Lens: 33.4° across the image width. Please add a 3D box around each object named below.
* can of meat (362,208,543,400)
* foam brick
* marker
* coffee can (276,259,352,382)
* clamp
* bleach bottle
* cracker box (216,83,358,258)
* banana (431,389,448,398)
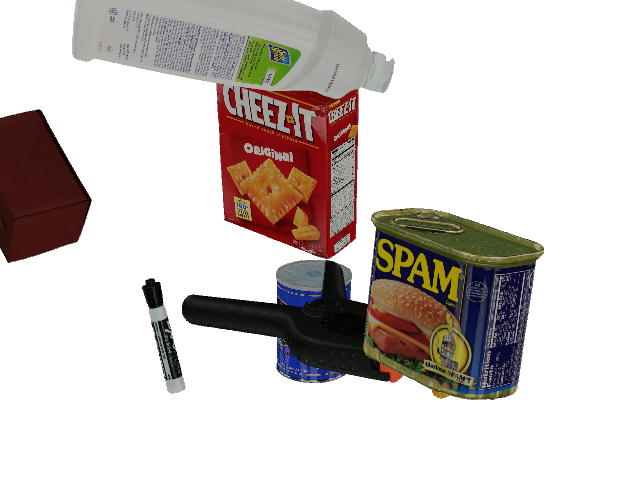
[{"bbox_3d":[0.071,0.034,0.603,0.057,0.084,0.102,-6,19,-37],"label":"can of meat"},{"bbox_3d":[-0.190,-0.035,0.686,0.051,0.078,0.053,-20,-24,-32],"label":"foam brick"},{"bbox_3d":[-0.160,0.097,1.085,0.020,0.121,0.020,-11,14,3],"label":"marker"},{"bbox_3d":[-0.009,0.109,1.458,0.103,0.140,0.103,1,19,0],"label":"coffee can"},{"bbox_3d":[0.006,0.065,0.900,0.164,0.036,0.210,-18,26,-39],"label":"clamp"},{"bbox_3d":[-0.067,-0.160,0.853,0.250,0.068,0.103,14,-28,-9],"label":"bleach bottle"},{"bbox_3d":[-0.041,-0.100,1.272,0.164,0.214,0.072,22,40,29],"label":"cracker box"},{"bbox_3d":[0.131,0.089,1.093,0.070,0.037,0.198,-29,29,10],"label":"banana"}]
